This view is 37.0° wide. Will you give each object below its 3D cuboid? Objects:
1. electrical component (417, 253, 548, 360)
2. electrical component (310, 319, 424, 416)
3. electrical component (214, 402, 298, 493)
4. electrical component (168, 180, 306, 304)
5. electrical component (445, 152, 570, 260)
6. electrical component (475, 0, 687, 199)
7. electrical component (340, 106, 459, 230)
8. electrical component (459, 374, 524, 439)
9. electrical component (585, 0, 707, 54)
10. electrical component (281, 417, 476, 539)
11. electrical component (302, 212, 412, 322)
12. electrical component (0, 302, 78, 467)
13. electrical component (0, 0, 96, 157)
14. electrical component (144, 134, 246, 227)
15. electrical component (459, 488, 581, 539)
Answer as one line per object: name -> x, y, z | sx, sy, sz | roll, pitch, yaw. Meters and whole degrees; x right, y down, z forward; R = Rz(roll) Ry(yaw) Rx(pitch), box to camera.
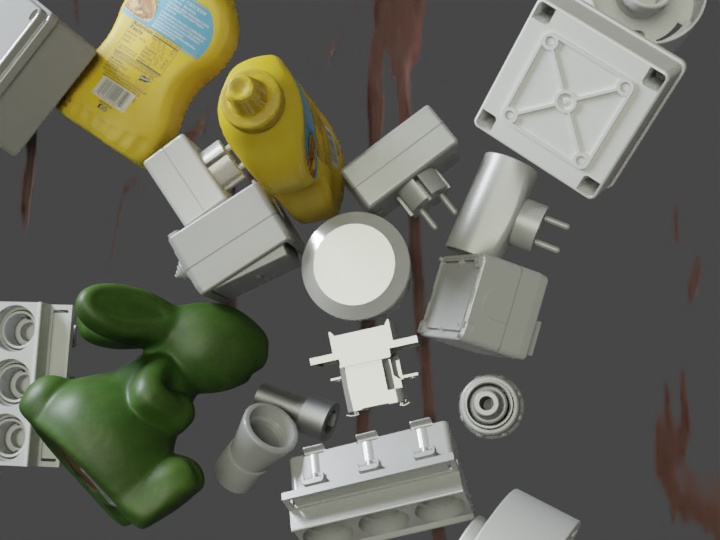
electrical component -> 0.087, 0.027, 0.770 | 0.061, 0.096, 0.061 | 19, 84, -16
electrical component -> 0.008, 0.073, 0.795 | 0.081, 0.042, 0.063 | -13, 80, 8
electrical component -> -0.080, 0.134, 0.791 | 0.044, 0.044, 0.065 | 46, 125, 14
electrical component -> -0.096, -0.013, 0.818 | 0.096, 0.062, 0.061 | -33, 77, 3
electrical component -> 0.114, -0.037, 0.794 | 0.079, 0.043, 0.077 | 23, 85, 13
electrical component -> 0.156, -0.126, 0.771 | 0.109, 0.056, 0.108 | 35, 122, 14
electrical component -> 0.042, -0.065, 0.807 | 0.083, 0.047, 0.075 | -37, 77, -2
electrical component -> 0.092, 0.096, 0.765 | 0.048, 0.062, 0.048 | -2, 80, 10
electrical component -> 0.207, -0.204, 0.807 | 0.099, 0.064, 0.099 | 1, 82, -4
electrical component -> 0.013, 0.153, 0.766 | 0.121, 0.078, 0.063 | -15, 49, 7
electrical component -> 0.000, 0.000, 0.804 | 0.080, 0.051, 0.080 | -2, 80, 10
electrical component -> -0.257, 0.088, 0.829 | 0.079, 0.063, 0.121 | 1, 81, 10
electrical component -> -0.276, -0.160, 0.852 | 0.108, 0.056, 0.109 | -52, 40, 1
electrical component -> -0.115, -0.076, 0.839 | 0.077, 0.047, 0.065 | -36, 76, 3
electrical component -> 0.095, 0.199, 0.727 | 0.060, 0.108, 0.108 | 31, 87, 20
